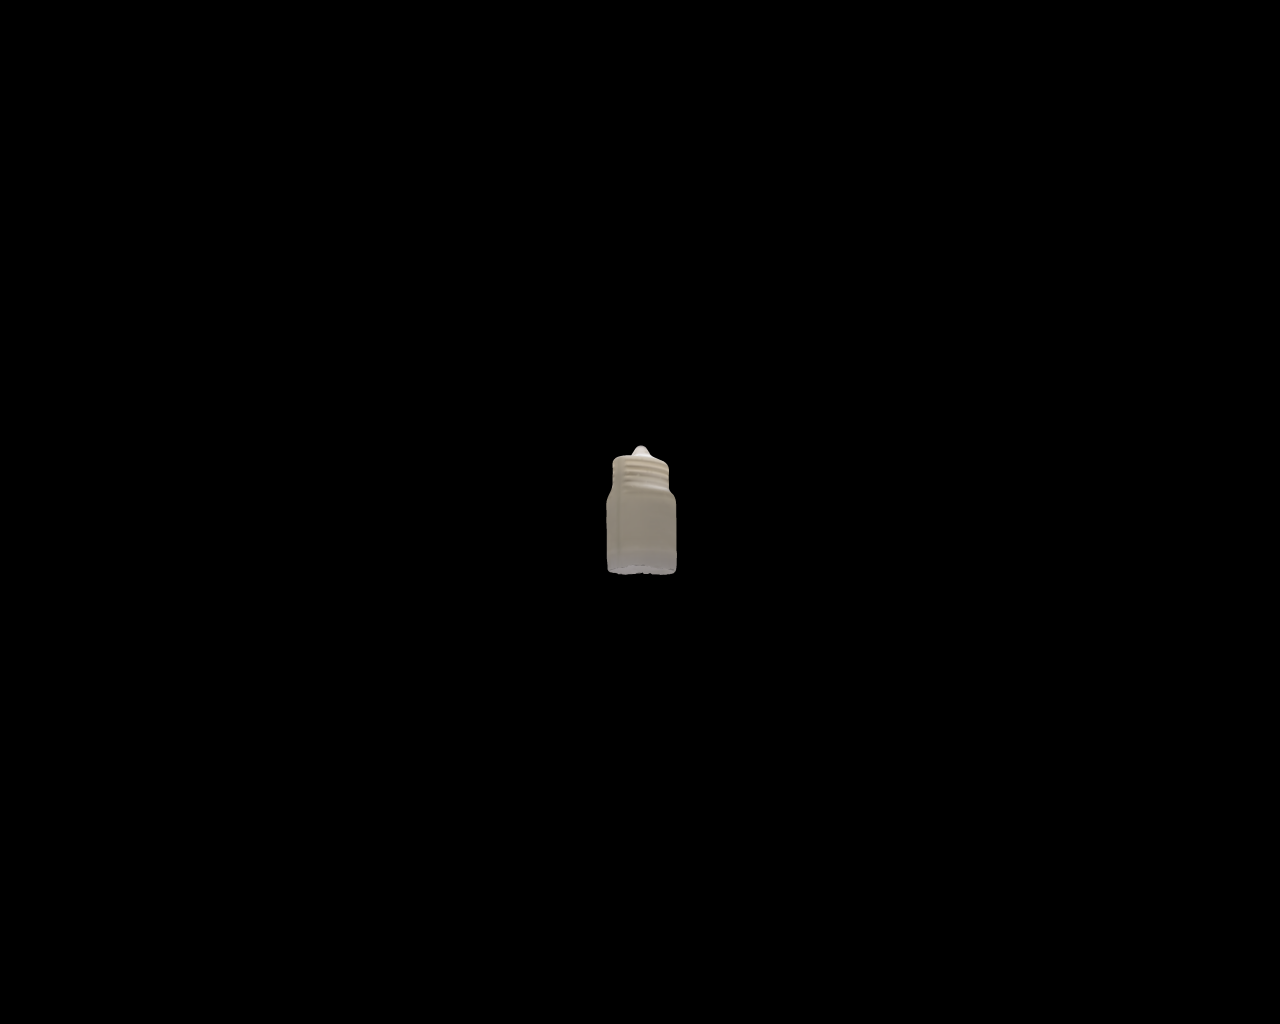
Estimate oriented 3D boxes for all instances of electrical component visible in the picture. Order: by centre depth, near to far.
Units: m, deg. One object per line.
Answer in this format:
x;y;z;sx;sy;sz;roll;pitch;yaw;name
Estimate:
0.001;-0.003;0.650;0.043;0.081;0.043;0;-10;0;electrical component
